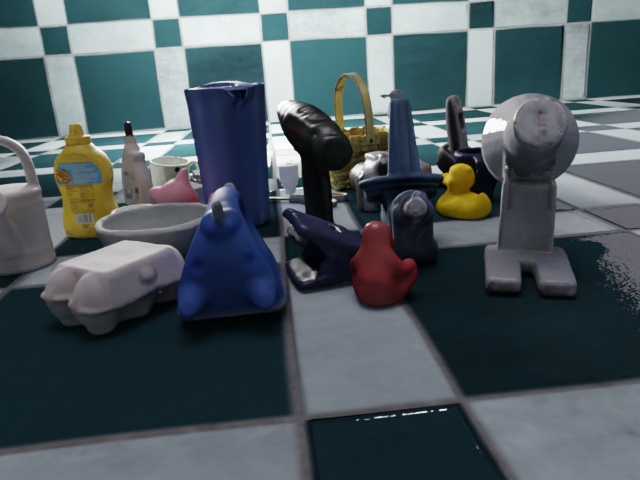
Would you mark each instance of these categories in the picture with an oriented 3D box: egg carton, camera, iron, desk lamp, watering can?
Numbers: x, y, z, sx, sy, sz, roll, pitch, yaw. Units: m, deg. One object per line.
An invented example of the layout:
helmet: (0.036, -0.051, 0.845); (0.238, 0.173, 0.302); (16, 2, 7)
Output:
egg carton: (-0.230, 0.050, 0.658); (0.107, 0.069, 0.151); (7, 20, 30)
camera: (0.121, -0.121, 1.083); (0.143, 0.101, 0.136); (-9, 18, -17)
iron: (-0.106, -0.002, 0.677); (0.118, 0.141, 0.258); (-5, 17, -4)
desk lamp: (0.254, -0.067, 0.687); (0.117, 0.214, 0.203); (1, 18, 15)
watering can: (-0.451, -0.053, 0.825); (0.101, 0.194, 0.172); (-18, 22, -37)

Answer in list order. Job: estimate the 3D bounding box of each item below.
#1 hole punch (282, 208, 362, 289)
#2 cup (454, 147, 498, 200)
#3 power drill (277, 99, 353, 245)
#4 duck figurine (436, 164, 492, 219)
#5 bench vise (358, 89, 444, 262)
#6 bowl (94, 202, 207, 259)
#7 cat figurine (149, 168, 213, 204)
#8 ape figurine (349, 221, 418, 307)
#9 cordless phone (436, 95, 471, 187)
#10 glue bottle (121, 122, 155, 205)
hole punch: (0.007, 0.003, 0.723); (0.101, 0.091, 0.108); (-8, 18, -14)
cup: (0.288, -0.114, 1.033); (0.091, 0.095, 0.118); (0, 18, 12)
power drill: (-0.015, -0.106, 0.880); (0.076, 0.208, 0.229); (-10, 18, -20)
duck figurine: (0.241, -0.085, 0.964); (0.078, 0.086, 0.104); (-14, 20, -28)
bench vise: (0.126, -0.090, 0.779); (0.122, 0.220, 0.207); (-9, 18, -16)
bowl: (-0.225, 0.001, 0.807); (0.167, 0.075, 0.167); (-3, 17, 1)
cat figurine: (-0.205, -0.051, 0.898); (0.127, 0.118, 0.067); (8, 21, 34)
ape figurine: (0.067, 0.023, 0.643); (0.077, 0.092, 0.076); (8, 21, 34)
cordless phone: (0.295, -0.208, 1.184); (0.094, 0.185, 0.148); (4, 19, 25)
glue bottle: (-0.382, -0.155, 1.179); (0.077, 0.173, 0.037); (11, 23, 39)
